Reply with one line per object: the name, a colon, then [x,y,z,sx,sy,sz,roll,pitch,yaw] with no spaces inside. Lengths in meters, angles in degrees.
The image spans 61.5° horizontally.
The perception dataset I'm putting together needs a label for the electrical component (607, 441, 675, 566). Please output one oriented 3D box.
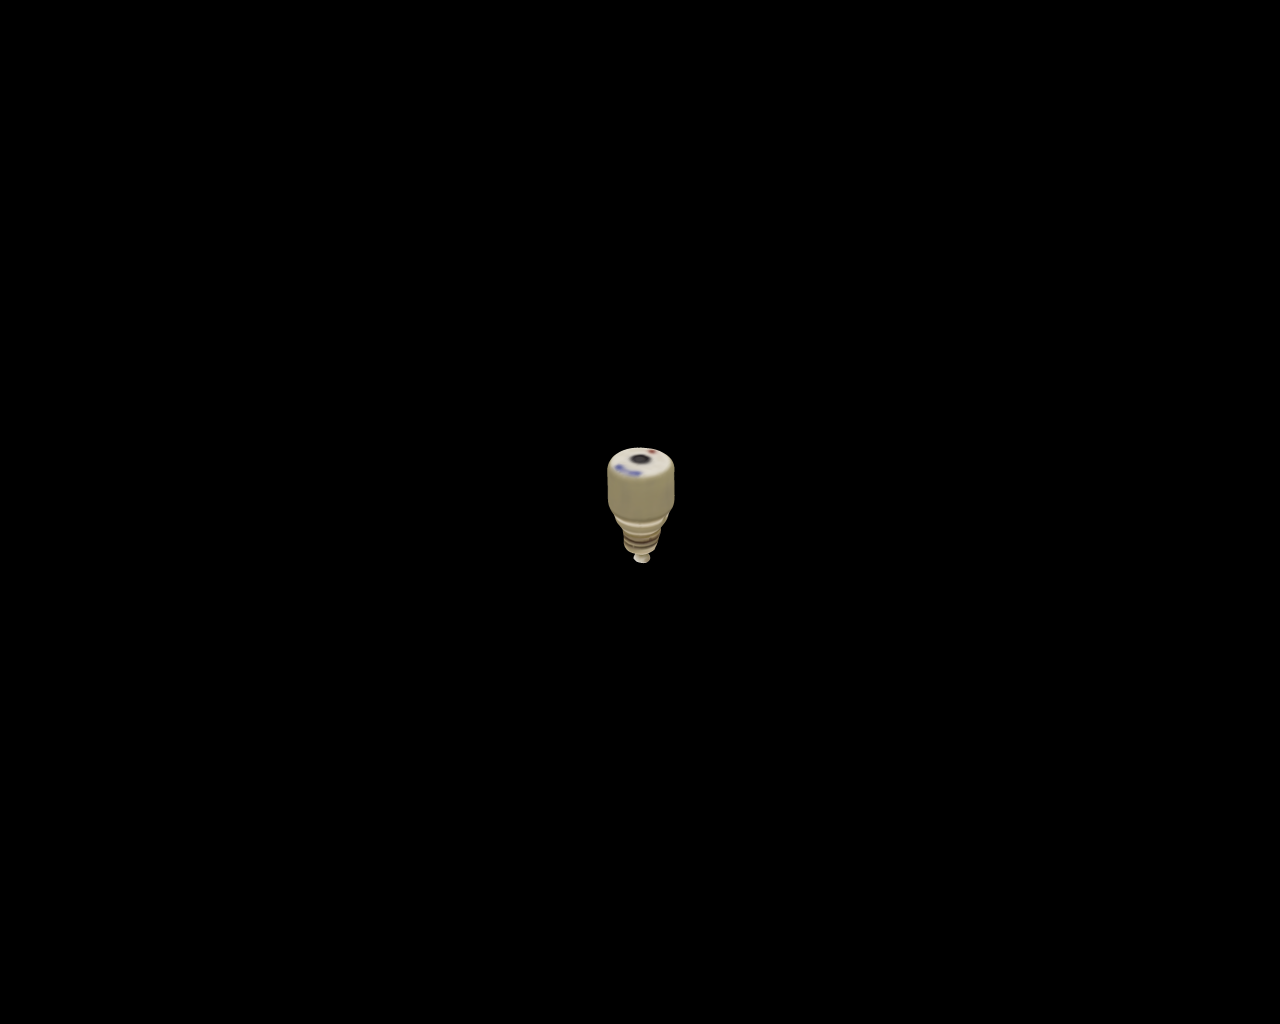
electrical component: [0.001,-0.003,0.650,0.040,0.078,0.040,0,32,0]
